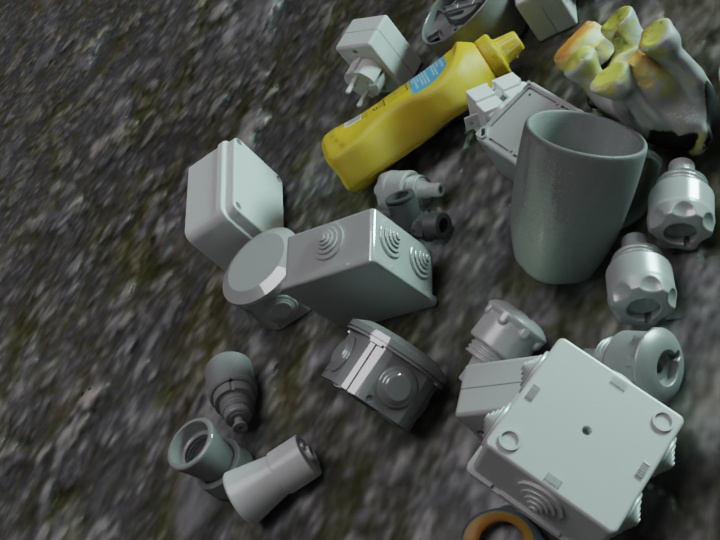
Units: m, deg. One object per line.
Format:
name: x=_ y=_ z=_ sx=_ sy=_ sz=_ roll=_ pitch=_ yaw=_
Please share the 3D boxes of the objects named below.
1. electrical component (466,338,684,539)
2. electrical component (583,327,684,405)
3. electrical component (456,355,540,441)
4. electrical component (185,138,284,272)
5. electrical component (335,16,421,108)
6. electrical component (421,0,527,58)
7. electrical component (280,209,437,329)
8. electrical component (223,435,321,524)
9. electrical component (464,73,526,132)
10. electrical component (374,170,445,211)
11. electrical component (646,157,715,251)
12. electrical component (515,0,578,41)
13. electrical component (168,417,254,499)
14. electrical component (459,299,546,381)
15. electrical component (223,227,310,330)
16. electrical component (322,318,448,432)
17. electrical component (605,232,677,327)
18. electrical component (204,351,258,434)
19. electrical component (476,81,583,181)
electrical component: x=0.123 y=0.099 z=0.609 sx=0.100 sy=0.048 sz=0.099 roll=34 pitch=64 yaw=13
electrical component: x=0.164 y=0.058 z=0.662 sx=0.062 sy=0.048 sz=0.048 roll=0 pitch=55 yaw=51
electrical component: x=0.099 y=0.100 z=0.679 sx=0.066 sy=0.047 sz=0.076 roll=-12 pitch=48 yaw=36
electrical component: x=-0.115 y=-0.059 z=1.006 sx=0.057 sy=0.078 sz=0.113 roll=-31 pitch=39 yaw=22
electrical component: x=0.009 y=-0.190 z=1.025 sx=0.047 sy=0.065 sz=0.076 roll=5 pitch=59 yaw=46
electrical component: x=0.102 y=-0.232 z=0.979 sx=0.099 sy=0.064 sz=0.099 roll=-25 pitch=41 yaw=24
electrical component: x=0.000 y=0.000 z=0.826 sx=0.100 sy=0.100 sz=0.048 roll=-17 pitch=57 yaw=31
electrical component: x=-0.062 y=0.150 z=0.787 sx=0.065 sy=0.044 sz=0.044 roll=-33 pitch=38 yaw=6
electrical component: x=0.120 y=-0.126 z=0.875 sx=0.066 sy=0.048 sz=0.055 roll=-23 pitch=38 yaw=-7
electrical component: x=0.044 y=-0.067 z=0.901 sx=0.061 sy=0.035 sz=0.035 roll=2 pitch=57 yaw=41
electrical component: x=0.214 y=-0.047 z=0.716 sx=0.043 sy=0.043 sz=0.062 roll=-15 pitch=44 yaw=33
electrical component: x=0.179 y=-0.257 z=0.945 sx=0.076 sy=0.047 sz=0.083 roll=-21 pitch=43 yaw=28
electrical component: x=-0.113 y=0.146 z=0.827 sx=0.045 sy=0.055 sz=0.045 roll=-25 pitch=41 yaw=24
electrical component: x=0.093 y=0.054 z=0.733 sx=0.062 sy=0.048 sz=0.048 roll=-52 pitch=37 yaw=1
electrical component: x=-0.074 y=0.008 z=0.926 sx=0.080 sy=0.051 sz=0.080 roll=-25 pitch=41 yaw=24
electrical component: x=0.017 y=0.073 z=0.756 sx=0.080 sy=0.080 sz=0.051 roll=24 pitch=78 yaw=51
electrical component: x=0.181 y=0.003 z=0.699 sx=0.043 sy=0.043 sz=0.062 roll=-22 pitch=40 yaw=27
electrical component: x=-0.103 y=0.101 z=0.872 sx=0.040 sy=0.040 sz=0.078 roll=-36 pitch=38 yaw=11
electrical component: x=0.146 y=-0.086 z=0.808 sx=0.061 sy=0.061 sz=0.096 roll=-45 pitch=44 yaw=-1
